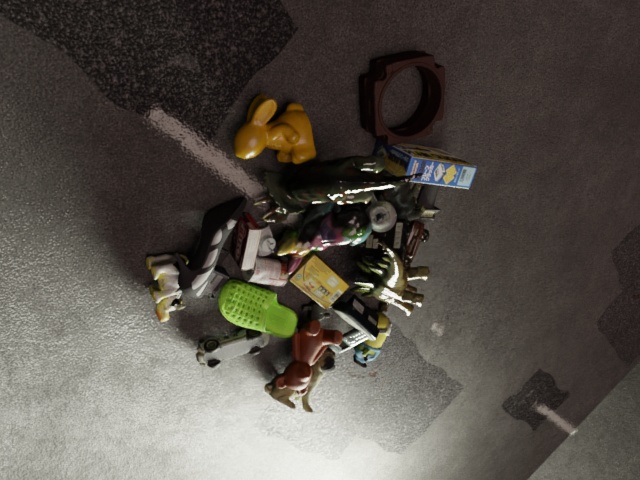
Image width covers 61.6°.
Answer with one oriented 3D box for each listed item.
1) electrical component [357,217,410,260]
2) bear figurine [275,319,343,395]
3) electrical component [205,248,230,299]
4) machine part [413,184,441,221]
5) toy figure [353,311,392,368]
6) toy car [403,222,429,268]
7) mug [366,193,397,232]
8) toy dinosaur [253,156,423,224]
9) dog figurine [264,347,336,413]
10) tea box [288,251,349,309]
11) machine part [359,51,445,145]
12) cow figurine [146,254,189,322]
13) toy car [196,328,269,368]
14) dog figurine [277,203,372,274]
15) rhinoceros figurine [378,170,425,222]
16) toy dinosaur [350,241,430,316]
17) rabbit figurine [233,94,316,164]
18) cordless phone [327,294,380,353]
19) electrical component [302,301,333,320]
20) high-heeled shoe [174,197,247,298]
[{"bbox_3d":[0.167,-0.006,1.437,0.058,0.134,0.115,42,56,-62],"label":"electrical component"},{"bbox_3d":[-0.037,0.329,1.491,0.120,0.132,0.196,31,65,-24],"label":"bear figurine"},{"bbox_3d":[-0.261,0.079,1.315,0.074,0.048,0.119,35,99,-38],"label":"electrical component"},{"bbox_3d":[0.309,-0.117,1.514,0.084,0.039,0.138,0,119,-19],"label":"machine part"},{"bbox_3d":[0.154,0.302,1.642,0.089,0.082,0.180,17,110,-36],"label":"toy figure"},{"bbox_3d":[0.254,0.043,1.566,0.089,0.053,0.202,12,112,-29],"label":"toy car"},{"bbox_3d":[0.150,-0.072,1.351,0.081,0.107,0.109,-18,91,6],"label":"mug"},{"bbox_3d":[0.011,-0.124,1.193,0.192,0.405,0.131,-18,96,-42],"label":"toy dinosaur"},{"bbox_3d":[-0.056,0.387,1.580,0.172,0.121,0.190,25,89,-39],"label":"dog figurine"},{"bbox_3d":[-0.012,0.101,1.445,0.098,0.068,0.169,-44,127,0],"label":"tea box"},{"bbox_3d":[0.201,-0.342,1.299,0.201,0.087,0.200,-18,123,-20],"label":"machine part"},{"bbox_3d":[-0.354,0.112,1.275,0.098,0.068,0.167,-13,123,-28],"label":"cow figurine"},{"bbox_3d":[-0.233,0.283,1.441,0.202,0.056,0.073,-14,129,-20],"label":"toy car"},{"bbox_3d":[-0.003,-0.004,1.331,0.219,0.192,0.108,-44,136,-19],"label":"dog figurine"},{"bbox_3d":[0.209,-0.122,1.441,0.112,0.073,0.190,-31,129,3],"label":"rhinoceros figurine"},{"bbox_3d":[0.186,0.111,1.443,0.199,0.105,0.470,11,154,2],"label":"toy dinosaur"},{"bbox_3d":[-0.108,-0.232,1.175,0.173,0.122,0.162,-16,118,-19],"label":"rabbit figurine"},{"bbox_3d":[0.070,0.256,1.574,0.146,0.089,0.184,42,123,-18],"label":"cordless phone"},{"bbox_3d":[-0.010,0.203,1.533,0.094,0.021,0.063,-2,118,-28],"label":"electrical component"},{"bbox_3d":[-0.238,0.021,1.253,0.249,0.086,0.145,-43,134,-24],"label":"high-heeled shoe"}]
